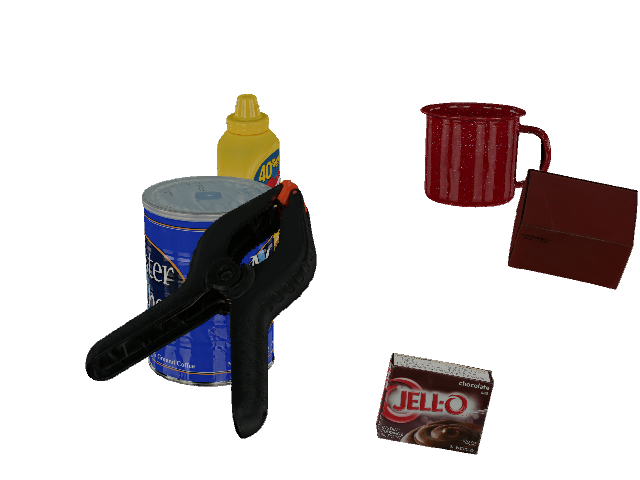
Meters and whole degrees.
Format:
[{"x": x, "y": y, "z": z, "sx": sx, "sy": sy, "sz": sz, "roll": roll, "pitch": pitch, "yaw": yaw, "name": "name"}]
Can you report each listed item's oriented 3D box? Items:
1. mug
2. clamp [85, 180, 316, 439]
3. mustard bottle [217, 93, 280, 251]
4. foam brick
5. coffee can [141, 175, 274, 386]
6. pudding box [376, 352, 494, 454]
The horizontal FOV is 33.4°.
[{"x": 0.147, "y": -0.077, "z": 0.956, "sx": 0.117, "sy": 0.081, "sz": 0.093, "roll": 4, "pitch": 16, "yaw": 13, "name": "mug"}, {"x": -0.047, "y": 0.038, "z": 0.637, "sx": 0.120, "sy": 0.171, "sz": 0.039, "roll": 27, "pitch": -24, "yaw": 25, "name": "clamp"}, {"x": -0.070, "y": -0.051, "z": 1.059, "sx": 0.058, "sy": 0.192, "sz": 0.096, "roll": 7, "pitch": 25, "yaw": 19, "name": "mustard bottle"}, {"x": 0.175, "y": -0.008, "z": 0.739, "sx": 0.078, "sy": 0.051, "sz": 0.053, "roll": 13, "pitch": -36, "yaw": 7, "name": "foam brick"}, {"x": -0.087, "y": 0.030, "z": 0.841, "sx": 0.103, "sy": 0.140, "sz": 0.103, "roll": 1, "pitch": 19, "yaw": -1, "name": "coffee can"}, {"x": 0.123, "y": 0.176, "z": 1.155, "sx": 0.113, "sy": 0.090, "sz": 0.039, "roll": 9, "pitch": 22, "yaw": -1, "name": "pudding box"}]
